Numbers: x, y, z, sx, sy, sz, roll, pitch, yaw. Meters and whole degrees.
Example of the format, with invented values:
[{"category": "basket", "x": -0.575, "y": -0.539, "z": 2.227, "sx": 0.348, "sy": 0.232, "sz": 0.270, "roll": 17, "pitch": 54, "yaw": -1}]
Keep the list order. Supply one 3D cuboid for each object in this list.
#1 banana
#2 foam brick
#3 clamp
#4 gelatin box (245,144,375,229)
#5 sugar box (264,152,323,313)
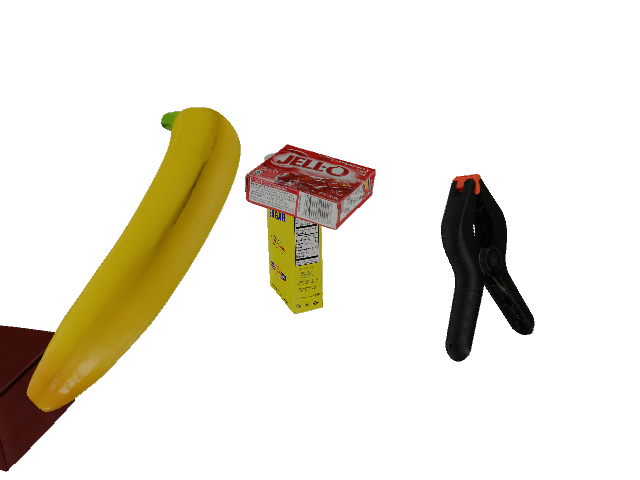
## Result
[{"category": "banana", "x": -0.079, "y": -0.004, "z": 0.517, "sx": 0.037, "sy": 0.197, "sz": 0.070, "roll": 37, "pitch": -44, "yaw": -19}, {"category": "foam brick", "x": -0.198, "y": 0.096, "z": 0.666, "sx": 0.053, "sy": 0.051, "sz": 0.078, "roll": 7, "pitch": 29, "yaw": 21}, {"category": "clamp", "x": 0.143, "y": 0.027, "z": 0.996, "sx": 0.039, "sy": 0.171, "sz": 0.120, "roll": -11, "pitch": 11, "yaw": 42}, {"category": "gelatin box", "x": -0.009, "y": -0.048, "z": 0.907, "sx": 0.089, "sy": 0.030, "sz": 0.073, "roll": 18, "pitch": 32, "yaw": 21}, {"category": "sugar box", "x": -0.033, "y": -0.011, "z": 1.282, "sx": 0.048, "sy": 0.176, "sz": 0.093, "roll": -13, "pitch": 25, "yaw": -19}]
